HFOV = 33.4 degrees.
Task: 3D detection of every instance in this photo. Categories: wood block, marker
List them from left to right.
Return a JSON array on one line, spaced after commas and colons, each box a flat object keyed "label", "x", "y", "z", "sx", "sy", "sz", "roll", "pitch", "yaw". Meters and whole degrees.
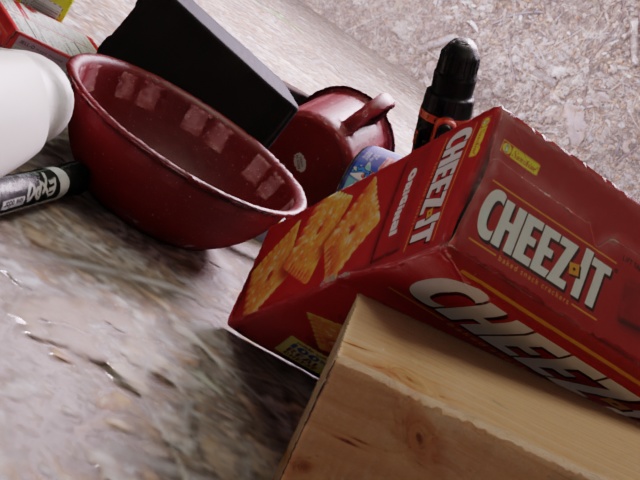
[{"label": "marker", "x": -0.143, "y": -0.025, "z": 0.524, "sx": 0.020, "sy": 0.020, "sz": 0.121, "roll": 36, "pitch": 14, "yaw": 4}, {"label": "wood block", "x": 0.086, "y": 0.111, "z": 0.389, "sx": 0.206, "sy": 0.090, "sz": 0.090, "roll": 25, "pitch": 14, "yaw": 2}]

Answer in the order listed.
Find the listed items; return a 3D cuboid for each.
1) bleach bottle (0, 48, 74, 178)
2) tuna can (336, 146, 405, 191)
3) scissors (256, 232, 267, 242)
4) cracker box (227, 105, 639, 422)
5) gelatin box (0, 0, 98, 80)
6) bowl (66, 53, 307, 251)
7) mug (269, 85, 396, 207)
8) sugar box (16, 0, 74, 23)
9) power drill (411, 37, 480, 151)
[{"label": "bleach bottle", "x": -0.156, "y": -0.052, "z": 0.443, "sx": 0.102, "sy": 0.068, "sz": 0.250, "roll": -3, "pitch": 11, "yaw": 6}, {"label": "tuna can", "x": 0.039, "y": -0.027, "z": 0.805, "sx": 0.034, "sy": 0.086, "sz": 0.086, "roll": 23, "pitch": 10, "yaw": 19}, {"label": "scissors", "x": -0.005, "y": 0.001, "z": 0.763, "sx": 0.201, "sy": 0.016, "sz": 0.096, "roll": 25, "pitch": 14, "yaw": -47}, {"label": "cracker box", "x": 0.073, "y": 0.037, "z": 0.494, "sx": 0.164, "sy": 0.072, "sz": 0.214, "roll": 31, "pitch": -22, "yaw": -17}, {"label": "gelatin box", "x": -0.191, "y": -0.132, "z": 0.746, "sx": 0.089, "sy": 0.030, "sz": 0.073, "roll": 22, "pitch": 20, "yaw": -41}, {"label": "bowl", "x": -0.088, "y": -0.042, "z": 0.628, "sx": 0.162, "sy": 0.055, "sz": 0.162, "roll": 32, "pitch": 16, "yaw": -10}, {"label": "mug", "x": 0.012, "y": -0.076, "z": 0.844, "sx": 0.093, "sy": 0.117, "sz": 0.081, "roll": 55, "pitch": 30, "yaw": -1}, {"label": "sugar box", "x": -0.216, "y": -0.219, "z": 0.845, "sx": 0.048, "sy": 0.093, "sz": 0.176, "roll": 29, "pitch": 15, "yaw": -23}, {"label": "power drill", "x": 0.117, "y": -0.081, "z": 0.999, "sx": 0.057, "sy": 0.184, "sz": 0.187, "roll": 10, "pitch": 27, "yaw": 1}]
